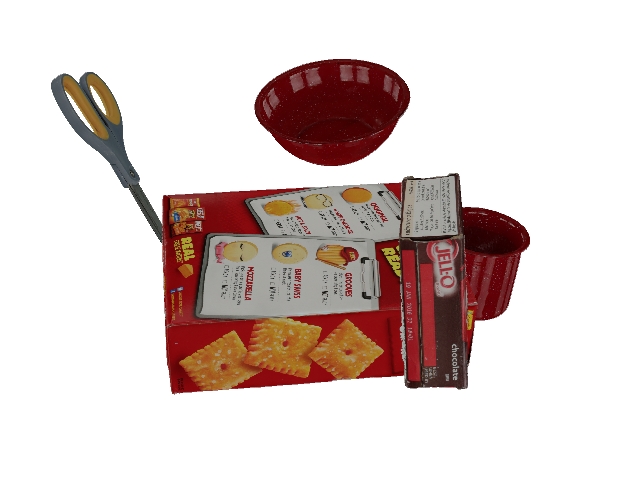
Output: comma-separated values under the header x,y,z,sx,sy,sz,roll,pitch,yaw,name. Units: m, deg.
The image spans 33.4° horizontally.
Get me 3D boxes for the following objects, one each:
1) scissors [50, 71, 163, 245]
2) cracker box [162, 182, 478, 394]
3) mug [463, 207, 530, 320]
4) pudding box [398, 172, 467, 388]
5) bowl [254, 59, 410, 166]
x,y,z,sx,sy,sz,roll,pitch,yaw,name
-0.178,-0.075,0.985,0.016,0.201,0.096,-25,27,19,scissors
-0.009,0.031,0.796,0.213,0.072,0.164,-3,35,-8,cracker box
0.147,0.018,1.057,0.093,0.081,0.117,-6,33,-21,mug
0.065,0.020,0.611,0.039,0.090,0.113,-2,21,5,pudding box
0.014,-0.126,1.116,0.162,0.055,0.162,-4,40,3,bowl
